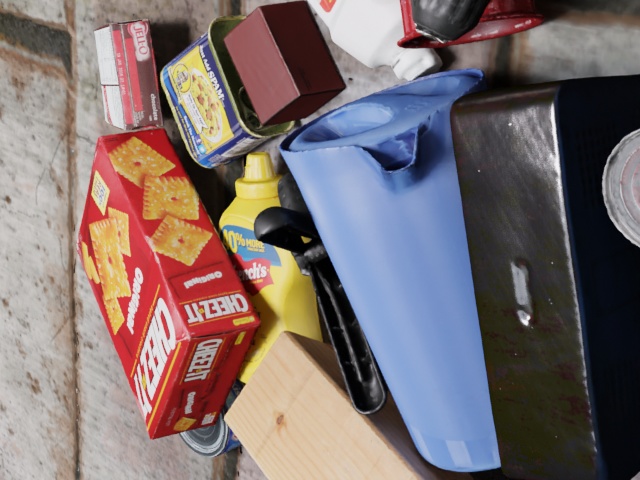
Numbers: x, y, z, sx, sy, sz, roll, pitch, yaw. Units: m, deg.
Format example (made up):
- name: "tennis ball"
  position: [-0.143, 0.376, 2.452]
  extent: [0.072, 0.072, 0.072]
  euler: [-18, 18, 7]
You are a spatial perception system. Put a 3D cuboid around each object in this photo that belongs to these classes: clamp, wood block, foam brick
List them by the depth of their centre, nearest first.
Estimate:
- name: "clamp"
  position: [-0.005, 0.001, 0.749]
  extent: [0.036, 0.210, 0.164]
  euler: [-23, 124, 9]
- name: "wood block"
  position: [0.029, 0.165, 0.769]
  extent: [0.091, 0.090, 0.206]
  euler: [-56, 43, 9]
- name: "foam brick"
  position: [-0.028, -0.135, 0.814]
  extent: [0.051, 0.052, 0.078]
  euler: [-31, 80, 45]

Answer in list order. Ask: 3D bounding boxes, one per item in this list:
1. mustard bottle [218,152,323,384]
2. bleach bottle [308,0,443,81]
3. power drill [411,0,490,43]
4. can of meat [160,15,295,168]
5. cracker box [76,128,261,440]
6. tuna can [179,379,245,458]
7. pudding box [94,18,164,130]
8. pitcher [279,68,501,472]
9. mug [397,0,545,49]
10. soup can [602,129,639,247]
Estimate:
- name: "mustard bottle"
  position: [-0.043, 0.024, 0.873]
  extent: [0.096, 0.058, 0.192]
  euler: [12, 111, 48]
- name: "bleach bottle"
  position: [0.013, -0.221, 0.743]
  extent: [0.103, 0.067, 0.251]
  euler: [-40, 77, 43]
- name: "power drill"
  position: [0.158, -0.160, 0.552]
  extent: [0.188, 0.057, 0.184]
  euler: [27, 105, 7]
- name: "can of meat"
  position: [-0.077, -0.117, 0.864]
  extent: [0.084, 0.057, 0.102]
  euler: [-26, 84, 48]
- name: "cracker box"
  position: [-0.140, 0.038, 0.915]
  extent: [0.214, 0.072, 0.164]
  euler: [62, 147, 29]
- name: "tuna can"
  position: [-0.102, 0.157, 0.989]
  extent: [0.086, 0.033, 0.086]
  euler: [16, 113, 40]
- name: "pudding box"
  position: [-0.166, -0.143, 0.924]
  extent: [0.114, 0.039, 0.090]
  euler: [-156, 59, -68]
- name: "pitcher"
  position: [0.077, 0.018, 0.696]
  extent: [0.145, 0.149, 0.243]
  euler: [-3, 114, 47]
- name: "mug"
  position: [0.088, -0.168, 0.654]
  extent: [0.093, 0.117, 0.081]
  euler: [-8, 92, 3]
- name: "soup can"
  position: [0.208, -0.036, 0.579]
  extent: [0.069, 0.102, 0.068]
  euler: [15, 113, 41]
